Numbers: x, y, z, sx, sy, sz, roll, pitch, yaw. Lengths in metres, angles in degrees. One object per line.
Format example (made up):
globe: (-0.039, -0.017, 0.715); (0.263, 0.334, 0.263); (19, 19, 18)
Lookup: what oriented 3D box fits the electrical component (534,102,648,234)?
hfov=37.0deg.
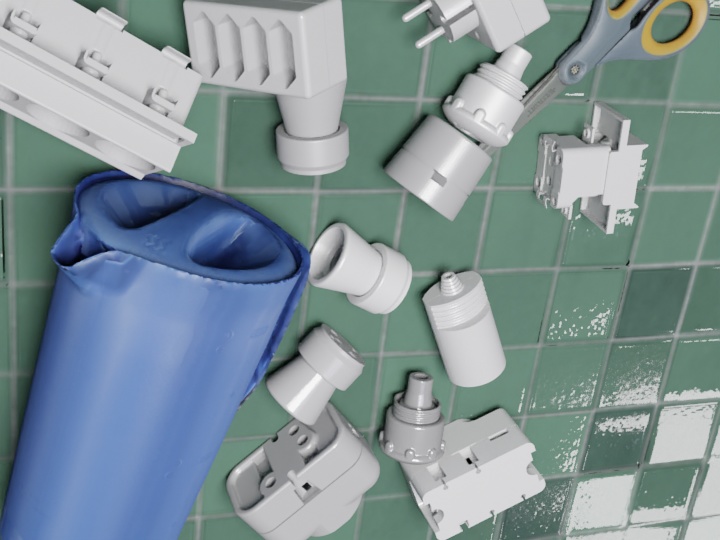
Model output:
electrical component: (0.153, -0.068, 0.727); (0.064, 0.042, 0.081); (-5, 116, -16)

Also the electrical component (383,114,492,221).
electrical component: (0.050, -0.066, 0.683); (0.055, 0.055, 0.047); (33, 97, -30)

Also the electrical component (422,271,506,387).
electrical component: (0.071, 0.037, 0.747); (0.043, 0.043, 0.081); (-24, 121, -8)

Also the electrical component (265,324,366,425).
electrical component: (-0.030, 0.070, 0.725); (0.055, 0.045, 0.045); (-47, 121, 6)

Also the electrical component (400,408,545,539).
electrical component: (0.082, 0.148, 0.799); (0.089, 0.055, 0.050); (-25, 121, -8)

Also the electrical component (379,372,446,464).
electrical component: (0.040, 0.104, 0.769); (0.048, 0.048, 0.062); (0, 109, -20)

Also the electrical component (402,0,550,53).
electrical component: (0.061, -0.162, 0.643); (0.077, 0.047, 0.065); (-33, 122, -3)

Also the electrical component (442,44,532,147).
electrical component: (0.085, -0.112, 0.679); (0.048, 0.048, 0.062); (28, 95, -29)

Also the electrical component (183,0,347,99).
electrical component: (-0.042, -0.135, 0.608); (0.076, 0.083, 0.047); (-37, 132, -46)

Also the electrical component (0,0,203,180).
electrical component: (-0.151, -0.105, 0.578); (0.121, 0.079, 0.063); (27, 74, -29)

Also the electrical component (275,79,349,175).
electrical component: (-0.029, -0.090, 0.646); (0.045, 0.045, 0.055); (-10, 118, -16)

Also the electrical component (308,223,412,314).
electrical component: (0.000, 0.000, 0.702); (0.055, 0.045, 0.045); (27, 104, -30)

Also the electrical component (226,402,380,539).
electrical component: (-0.037, 0.147, 0.755); (0.095, 0.053, 0.059); (-39, 122, 1)
